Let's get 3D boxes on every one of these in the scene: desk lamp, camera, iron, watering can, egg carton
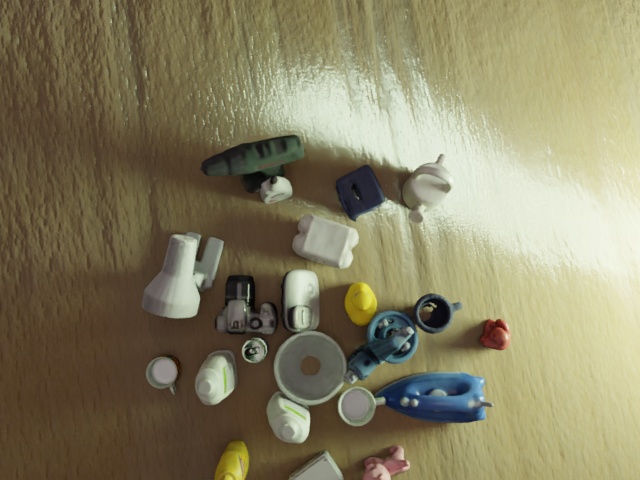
[{"bbox_3d":[-0.307,0.073,1.287,0.118,0.213,0.203,13,82,1],"label":"desk lamp"},{"bbox_3d":[-0.171,0.151,1.337,0.143,0.101,0.137,0,82,-1],"label":"camera"},{"bbox_3d":[0.258,0.365,1.298,0.258,0.141,0.119,0,82,-1],"label":"iron"},{"bbox_3d":[0.256,-0.122,1.336,0.101,0.194,0.173,3,82,-1],"label":"watering can"},{"bbox_3d":[0.013,0.005,1.376,0.150,0.069,0.107,17,82,1],"label":"egg carton"}]

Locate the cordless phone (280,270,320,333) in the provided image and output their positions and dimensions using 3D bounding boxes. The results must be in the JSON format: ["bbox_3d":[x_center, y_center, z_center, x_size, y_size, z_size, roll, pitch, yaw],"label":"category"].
[{"bbox_3d":[-0.046,0.138,1.299,0.094,0.185,0.147,-4,82,-2],"label":"cordless phone"}]

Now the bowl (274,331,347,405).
[{"bbox_3d":[-0.023,0.295,1.334,0.167,0.074,0.167,0,82,-1],"label":"bowl"}]

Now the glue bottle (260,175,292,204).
[{"bbox_3d":[-0.105,-0.124,1.338,0.078,0.173,0.037,-21,83,-4],"label":"glue bottle"}]

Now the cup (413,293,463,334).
[{"bbox_3d":[0.270,0.169,1.348,0.118,0.095,0.092,-17,83,-3],"label":"cup"}]

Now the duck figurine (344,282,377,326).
[{"bbox_3d":[0.098,0.150,1.351,0.077,0.086,0.104,-4,82,-2],"label":"duck figurine"}]

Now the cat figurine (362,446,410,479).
[{"bbox_3d":[0.145,0.525,1.286,0.128,0.117,0.067,-26,83,-4],"label":"cat figurine"}]

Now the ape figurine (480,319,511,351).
[{"bbox_3d":[0.418,0.226,1.345,0.078,0.092,0.076,-30,84,-5],"label":"ape figurine"}]

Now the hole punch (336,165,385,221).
[{"bbox_3d":[0.095,-0.113,1.383,0.101,0.091,0.108,-24,83,-4],"label":"hole punch"}]

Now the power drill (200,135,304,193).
[{"bbox_3d":[-0.148,-0.173,1.326,0.229,0.208,0.075,-19,83,-4],"label":"power drill"}]

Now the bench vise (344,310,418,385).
[{"bbox_3d":[0.147,0.248,1.271,0.121,0.219,0.207,28,83,3],"label":"bench vise"}]
